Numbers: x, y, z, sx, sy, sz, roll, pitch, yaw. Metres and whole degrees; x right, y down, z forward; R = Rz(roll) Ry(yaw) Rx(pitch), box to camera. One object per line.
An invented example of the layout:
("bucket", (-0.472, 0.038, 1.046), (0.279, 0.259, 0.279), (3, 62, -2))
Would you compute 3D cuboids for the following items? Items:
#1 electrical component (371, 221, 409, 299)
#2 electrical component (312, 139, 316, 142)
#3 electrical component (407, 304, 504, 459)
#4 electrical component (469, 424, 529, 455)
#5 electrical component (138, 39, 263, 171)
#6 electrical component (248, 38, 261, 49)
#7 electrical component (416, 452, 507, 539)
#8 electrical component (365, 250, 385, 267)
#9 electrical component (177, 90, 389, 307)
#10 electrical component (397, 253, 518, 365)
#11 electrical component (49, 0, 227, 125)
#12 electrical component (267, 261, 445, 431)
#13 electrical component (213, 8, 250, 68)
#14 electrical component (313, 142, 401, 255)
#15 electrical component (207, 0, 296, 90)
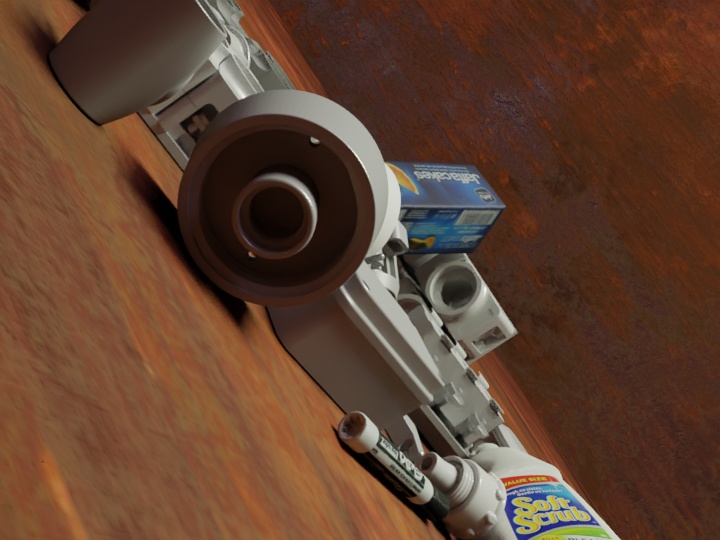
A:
("electrical component", (0.000, 0.000, 0.839), (0.058, 0.078, 0.057), (47, 32, -54))
("electrical component", (-0.065, -0.098, 0.829), (0.042, 0.081, 0.063), (60, -22, 22))
("electrical component", (0.060, 0.090, 0.860), (0.121, 0.063, 0.078), (52, 7, -31))
("electrical component", (0.129, 0.181, 0.968), (0.080, 0.051, 0.080), (55, 6, -9))
("electrical component", (-0.092, -0.100, 0.681), (0.150, 0.062, 0.089), (54, 7, -20))
("electrical component", (-0.102, -0.181, 1.076), (0.089, 0.050, 0.055), (55, 6, -4))
("electrical component", (0.061, 0.141, 0.695), (0.062, 0.048, 0.048), (44, 11, -31))
("electrical component", (-0.019, -0.008, 0.708), (0.077, 0.079, 0.044), (53, 44, -24))
("electrical component", (-0.040, -0.033, 0.544), (0.108, 0.108, 0.060), (55, 12, -13))
("electrical component", (0.054, 0.009, 1.037), (0.186, 0.105, 0.060), (60, 7, 34))
("electrical component", (-0.115, -0.122, 0.544), (0.044, 0.077, 0.079), (50, 9, -44))
("electrical component", (-0.005, 0.037, 0.658), (0.113, 0.057, 0.078), (51, 8, -37))
("electrical component", (-0.122, -0.174, 0.860), (0.078, 0.058, 0.057), (57, 9, 14))
("electrical component", (-0.020, -0.047, 0.805), (0.099, 0.099, 0.064), (58, 13, 22))
("electrical component", (-0.120, -0.194, 0.963), (0.186, 0.060, 0.105), (55, 6, -7))
